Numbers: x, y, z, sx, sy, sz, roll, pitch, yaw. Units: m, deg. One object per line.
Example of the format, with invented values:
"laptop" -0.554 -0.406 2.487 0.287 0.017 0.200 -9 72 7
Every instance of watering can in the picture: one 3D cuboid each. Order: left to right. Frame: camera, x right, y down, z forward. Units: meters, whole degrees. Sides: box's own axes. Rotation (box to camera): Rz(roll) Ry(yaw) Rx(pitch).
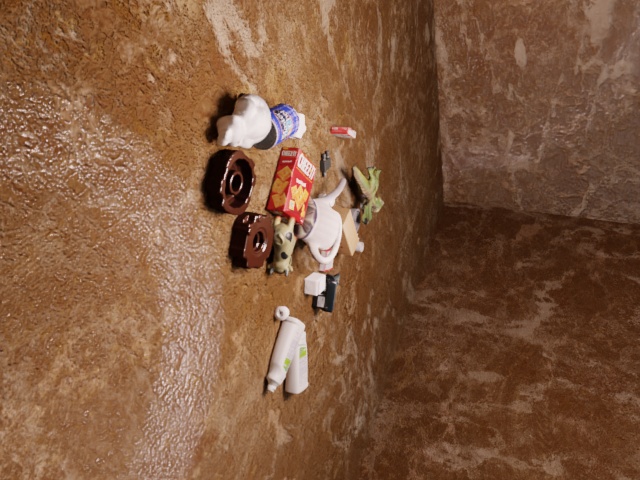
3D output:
"watering can" 0.006 -0.092 1.828 0.222 0.103 0.353 27 64 -45

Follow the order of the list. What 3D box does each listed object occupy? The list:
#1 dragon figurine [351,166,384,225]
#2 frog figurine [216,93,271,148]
"dragon figurine" 0.203 -0.188 2.227 0.411 0.122 0.243 -5 91 -67
"frog figurine" -0.196 -0.299 1.322 0.163 0.123 0.134 -64 174 -58
